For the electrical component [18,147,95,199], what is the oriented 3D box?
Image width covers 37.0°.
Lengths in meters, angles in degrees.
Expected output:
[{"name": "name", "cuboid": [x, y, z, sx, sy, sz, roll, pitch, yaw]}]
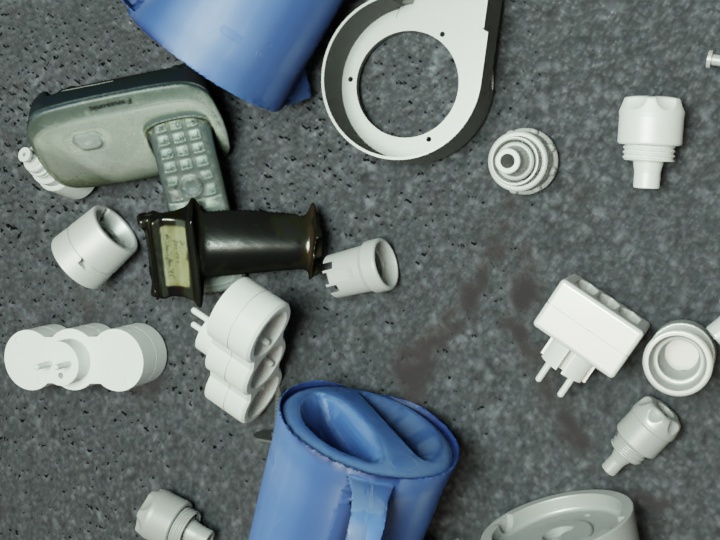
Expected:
[{"name": "electrical component", "cuboid": [-0.250, -0.084, 0.885, 0.040, 0.078, 0.040, -5, 78, 22]}]

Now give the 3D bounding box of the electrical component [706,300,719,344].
[{"name": "electrical component", "cuboid": [0.259, 0.025, 0.711, 0.062, 0.043, 0.043, -41, 80, 8]}]

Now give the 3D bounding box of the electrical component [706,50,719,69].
[{"name": "electrical component", "cuboid": [0.266, -0.131, 0.698, 0.078, 0.040, 0.040, 12, 100, 20]}]

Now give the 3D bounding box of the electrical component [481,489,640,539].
[{"name": "electrical component", "cuboid": [0.144, 0.202, 0.745, 0.108, 0.108, 0.060, -15, 95, 22]}]

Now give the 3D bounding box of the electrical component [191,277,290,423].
[{"name": "electrical component", "cuboid": [-0.101, 0.055, 0.823, 0.074, 0.052, 0.138, 32, 144, 16]}]

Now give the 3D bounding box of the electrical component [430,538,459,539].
[{"name": "electrical component", "cuboid": [0.063, 0.236, 0.804, 0.048, 0.055, 0.066, -35, 82, 20]}]

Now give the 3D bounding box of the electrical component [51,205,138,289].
[{"name": "electrical component", "cuboid": [-0.218, -0.020, 0.889, 0.047, 0.055, 0.055, -39, 81, 16]}]

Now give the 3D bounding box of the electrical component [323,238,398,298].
[{"name": "electrical component", "cuboid": [0.000, 0.000, 0.815, 0.046, 0.040, 0.040, -14, 90, 28]}]

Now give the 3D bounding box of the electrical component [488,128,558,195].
[{"name": "electrical component", "cuboid": [0.110, -0.076, 0.752, 0.048, 0.062, 0.048, 2, 96, 21]}]

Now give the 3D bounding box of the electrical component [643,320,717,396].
[{"name": "electrical component", "cuboid": [0.217, 0.058, 0.727, 0.045, 0.055, 0.045, 2, 96, 21]}]

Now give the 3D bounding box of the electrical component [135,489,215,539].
[{"name": "electrical component", "cuboid": [-0.151, 0.211, 0.891, 0.062, 0.043, 0.043, 22, 103, 16]}]

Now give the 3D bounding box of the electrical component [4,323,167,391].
[{"name": "electrical component", "cuboid": [-0.239, 0.074, 0.895, 0.138, 0.074, 0.052, -2, 95, 21]}]

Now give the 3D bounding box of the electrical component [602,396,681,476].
[{"name": "electrical component", "cuboid": [0.194, 0.120, 0.754, 0.035, 0.035, 0.061, 42, 110, 12]}]

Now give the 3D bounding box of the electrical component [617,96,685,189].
[{"name": "electrical component", "cuboid": [0.196, -0.086, 0.728, 0.043, 0.043, 0.062, 5, 98, 21]}]

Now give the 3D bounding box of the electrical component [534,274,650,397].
[{"name": "electrical component", "cuboid": [0.153, 0.053, 0.756, 0.066, 0.047, 0.076, 35, 106, 14]}]
